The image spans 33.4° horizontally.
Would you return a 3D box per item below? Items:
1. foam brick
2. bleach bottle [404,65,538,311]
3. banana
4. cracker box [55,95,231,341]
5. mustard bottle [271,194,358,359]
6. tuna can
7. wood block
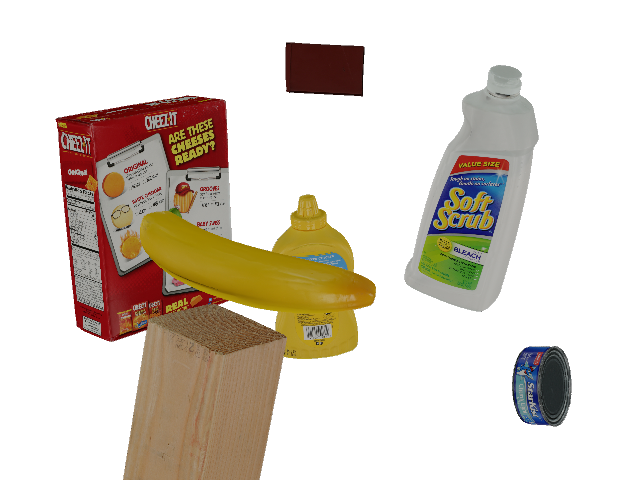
[{"bbox_3d":[0.004,-0.176,1.100,0.078,0.051,0.053,2,10,-6],"label":"foam brick"},{"bbox_3d":[0.150,-0.054,1.041,0.103,0.251,0.068,22,38,21],"label":"bleach bottle"},{"bbox_3d":[-0.058,0.011,0.697,0.198,0.037,0.069,22,37,37],"label":"banana"},{"bbox_3d":[-0.170,-0.027,1.060,0.072,0.214,0.163,13,22,42],"label":"cracker box"},{"bbox_3d":[-0.009,0.040,1.226,0.096,0.192,0.058,-5,23,-2],"label":"mustard bottle"},{"bbox_3d":[0.240,0.157,1.154,0.034,0.086,0.085,-3,-2,35],"label":"tuna can"},{"bbox_3d":[-0.107,0.171,0.942,0.090,0.206,0.090,21,18,31],"label":"wood block"}]
